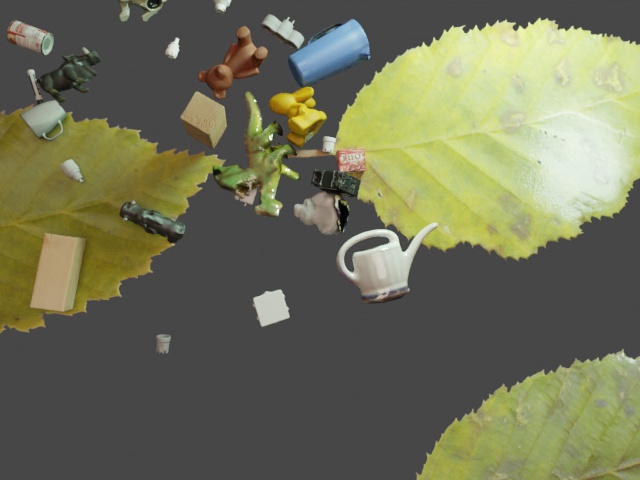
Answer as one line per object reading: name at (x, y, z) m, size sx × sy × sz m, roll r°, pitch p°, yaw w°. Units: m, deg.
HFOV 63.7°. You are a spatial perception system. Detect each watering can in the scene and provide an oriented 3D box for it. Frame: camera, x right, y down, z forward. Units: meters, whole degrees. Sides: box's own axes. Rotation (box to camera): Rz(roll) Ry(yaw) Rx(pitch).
watering can at (0.225, 0.071, 1.595) m, size 0.348 × 0.225 × 0.104 m, roll -12°, pitch -1°, yaw -9°

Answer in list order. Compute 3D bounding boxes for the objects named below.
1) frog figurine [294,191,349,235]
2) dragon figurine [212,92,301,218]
frog figurine at (0.005, -0.080, 1.590) m, size 0.159 × 0.135 × 0.125 m, roll -3°, pitch 25°, yaw 30°
dragon figurine at (-0.210, -0.241, 1.545) m, size 0.244 × 0.415 × 0.120 m, roll -30°, pitch -16°, yaw -13°
